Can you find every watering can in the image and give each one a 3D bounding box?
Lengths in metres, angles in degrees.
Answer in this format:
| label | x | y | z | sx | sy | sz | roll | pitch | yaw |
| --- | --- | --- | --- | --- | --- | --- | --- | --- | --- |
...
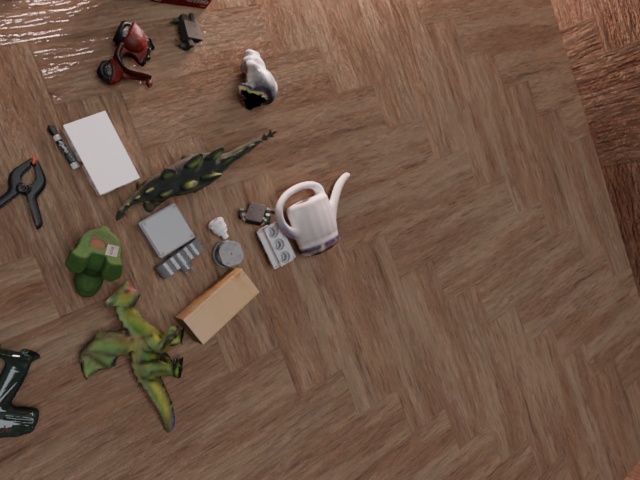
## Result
| label | x | y | z | sx | sy | sz | roll | pitch | yaw |
| --- | --- | --- | --- | --- | --- | --- | --- | --- | --- |
| watering can | 0.005 | -0.080 | 1.597 | 0.352 | 0.103 | 0.223 | -25 | 101 | -41 |

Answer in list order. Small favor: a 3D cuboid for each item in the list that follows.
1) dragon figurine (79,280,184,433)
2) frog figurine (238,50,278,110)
| label | x | y | z | sx | sy | sz | roll | pitch | yaw |
| --- | --- | --- | --- | --- | --- | --- | --- | --- | --- |
| dragon figurine | -0.471 | 0.303 | 1.291 | 0.243 | 0.123 | 0.407 | 6 | 100 | -10 |
| frog figurine | -0.179 | -0.483 | 1.526 | 0.135 | 0.122 | 0.162 | 42 | 52 | -56 |
